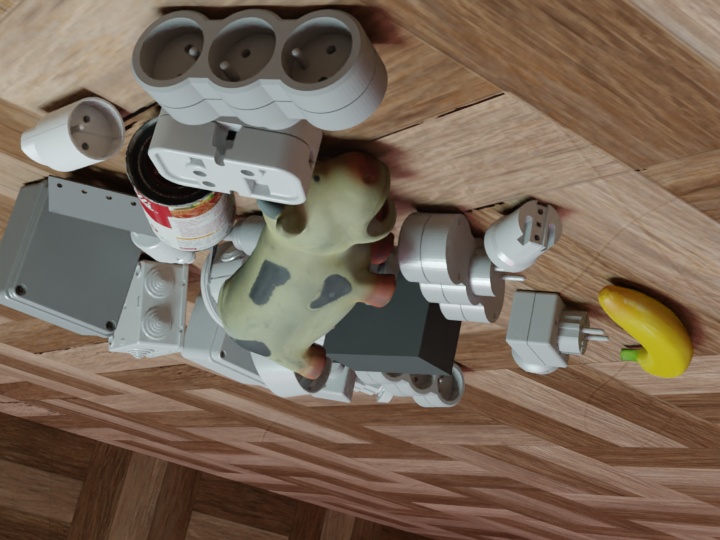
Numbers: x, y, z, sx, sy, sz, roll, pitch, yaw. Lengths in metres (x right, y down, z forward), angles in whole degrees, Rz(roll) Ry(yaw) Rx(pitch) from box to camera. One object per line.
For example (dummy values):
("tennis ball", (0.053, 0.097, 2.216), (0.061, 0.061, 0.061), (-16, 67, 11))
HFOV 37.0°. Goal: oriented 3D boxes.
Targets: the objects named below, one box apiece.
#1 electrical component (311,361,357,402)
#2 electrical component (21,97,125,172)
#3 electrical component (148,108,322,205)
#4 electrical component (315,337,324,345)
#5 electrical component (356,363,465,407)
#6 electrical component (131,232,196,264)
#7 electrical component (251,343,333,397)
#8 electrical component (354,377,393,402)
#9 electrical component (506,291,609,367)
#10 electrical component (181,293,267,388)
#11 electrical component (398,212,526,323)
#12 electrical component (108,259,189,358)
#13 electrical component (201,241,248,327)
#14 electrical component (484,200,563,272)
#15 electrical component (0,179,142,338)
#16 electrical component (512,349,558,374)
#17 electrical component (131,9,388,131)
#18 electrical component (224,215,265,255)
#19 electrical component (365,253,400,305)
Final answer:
("electrical component", (-0.034, 0.105, 1.201), (0.047, 0.065, 0.076), (7, 162, 17))
("electrical component", (-0.204, -0.092, 0.753), (0.043, 0.043, 0.081), (27, 158, -37))
("electrical component", (-0.074, -0.083, 0.661), (0.095, 0.059, 0.053), (11, 162, 8))
("electrical component", (0.001, 0.053, 1.049), (0.066, 0.047, 0.077), (24, 159, -31))
("electrical component", (0.044, 0.114, 1.197), (0.138, 0.052, 0.074), (26, 158, -35))
("electrical component", (-0.167, -0.025, 0.936), (0.040, 0.040, 0.078), (5, 161, 23))
("electrical component", (-0.072, 0.082, 1.115), (0.064, 0.099, 0.099), (-4, 157, 27))
("electrical component", (0.015, 0.127, 1.272), (0.055, 0.048, 0.066), (22, 161, -6))
("electrical component", (0.174, 0.053, 0.922), (0.077, 0.047, 0.066), (4, 160, 27))
("electrical component", (-0.127, 0.076, 1.160), (0.057, 0.078, 0.113), (2, 160, 40))
("electrical component", (0.088, 0.001, 0.816), (0.074, 0.052, 0.138), (4, 160, 27))
("electrical component", (-0.213, 0.039, 1.076), (0.048, 0.099, 0.100), (9, 167, -32))
("electrical component", (-0.095, 0.012, 0.939), (0.051, 0.080, 0.080), (-9, 152, 39))
("electrical component", (0.114, -0.024, 0.745), (0.040, 0.040, 0.046), (18, 156, -15))
("electrical component", (-0.256, -0.008, 0.942), (0.109, 0.108, 0.056), (28, 160, -39))
("electrical component", (0.171, 0.077, 1.007), (0.048, 0.048, 0.062), (5, 168, 23))
("electrical component", (-0.050, -0.102, 0.595), (0.138, 0.052, 0.073), (5, 161, 23))
("electrical component", (-0.088, -0.028, 0.882), (0.061, 0.035, 0.035), (5, 161, 33))
("electrical component", (0.000, 0.000, 0.890), (0.055, 0.048, 0.066), (24, 161, -8))
